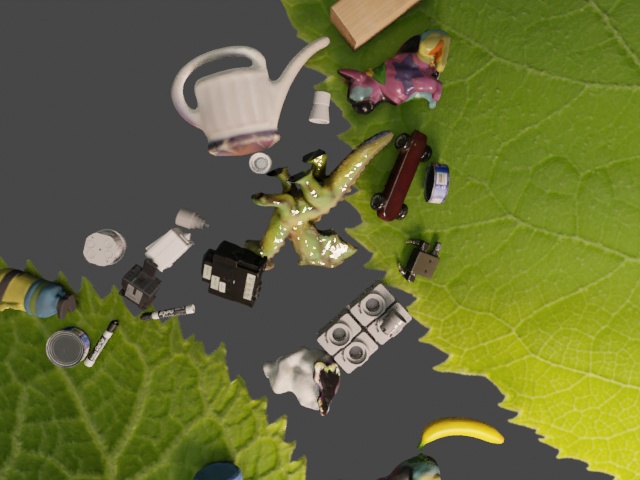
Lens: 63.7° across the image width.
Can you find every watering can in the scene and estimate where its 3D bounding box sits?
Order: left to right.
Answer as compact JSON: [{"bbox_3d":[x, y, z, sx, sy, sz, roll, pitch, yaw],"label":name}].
[{"bbox_3d":[-0.133,-0.298,1.073,0.347,0.104,0.223,-11,95,2],"label":"watering can"}]

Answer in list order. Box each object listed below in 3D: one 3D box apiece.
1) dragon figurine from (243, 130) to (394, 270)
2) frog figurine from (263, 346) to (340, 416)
[{"bbox_3d":[0.003,-0.056,1.112,0.410,0.124,0.239,-22,112,4],"label":"dragon figurine"},{"bbox_3d":[-0.040,0.302,1.136,0.159,0.125,0.135,0,118,38],"label":"frog figurine"}]
